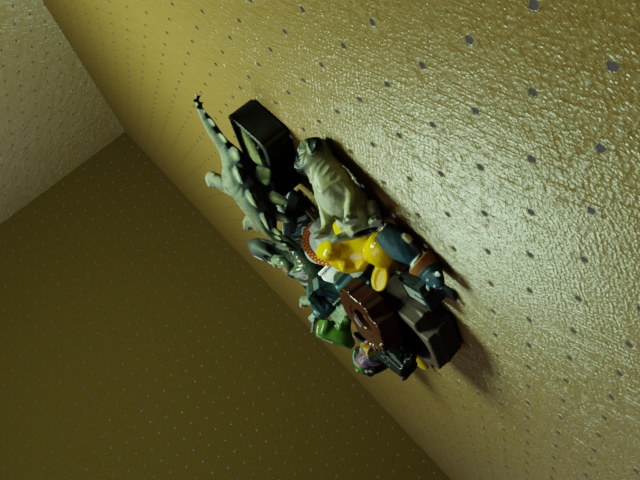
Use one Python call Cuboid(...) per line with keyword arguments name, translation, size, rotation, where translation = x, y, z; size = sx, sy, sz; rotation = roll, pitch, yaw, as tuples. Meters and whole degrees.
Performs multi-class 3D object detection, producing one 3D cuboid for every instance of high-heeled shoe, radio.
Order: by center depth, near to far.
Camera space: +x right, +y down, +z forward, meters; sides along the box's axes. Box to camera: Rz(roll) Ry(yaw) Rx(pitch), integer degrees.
Cuboid(name="radio", translation=(-0.122, -0.202, 1.242), size=(0.131, 0.073, 0.229), rotation=(43, 167, 24))
Cuboid(name="high-heeled shoe", translation=(-0.107, 0.048, 1.704), size=(0.248, 0.086, 0.145), rotation=(16, -174, -35))

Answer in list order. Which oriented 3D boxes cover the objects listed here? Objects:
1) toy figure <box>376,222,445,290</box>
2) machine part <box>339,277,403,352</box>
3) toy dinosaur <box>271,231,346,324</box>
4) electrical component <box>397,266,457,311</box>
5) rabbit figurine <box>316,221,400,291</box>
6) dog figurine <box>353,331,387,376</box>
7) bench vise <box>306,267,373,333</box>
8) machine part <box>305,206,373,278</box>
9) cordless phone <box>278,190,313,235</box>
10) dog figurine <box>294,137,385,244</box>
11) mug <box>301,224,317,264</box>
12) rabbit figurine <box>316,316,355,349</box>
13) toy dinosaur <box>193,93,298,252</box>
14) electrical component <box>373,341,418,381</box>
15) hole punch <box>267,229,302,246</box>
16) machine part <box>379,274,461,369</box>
Cuboid(name="toy figure", translation=(0.175, 0.030, 1.001), size=(0.154, 0.058, 0.064), rotation=(41, 173, 10))
Cuboid(name="machine part", translation=(0.111, 0.170, 1.215), size=(0.179, 0.056, 0.179), rotation=(51, 164, 21))
Cuboid(name="toy dinosaur", translation=(-0.012, 0.108, 1.565), size=(0.192, 0.131, 0.404), rotation=(4, 144, 42))
Cuboid(name="electrical component", translation=(0.219, 0.103, 1.088), size=(0.119, 0.048, 0.074), rotation=(33, 161, 52))
Cuboid(name="rabbit figurine", translation=(0.099, 0.031, 1.134), size=(0.173, 0.122, 0.162), rotation=(-12, 120, 53))
Cuboid(name="dog figurine", translation=(0.150, 0.336, 1.637), size=(0.219, 0.191, 0.108), rotation=(25, -151, -58))
Cuboid(name="bench vise", translation=(0.089, 0.164, 1.373), size=(0.240, 0.223, 0.129), rotation=(37, -176, -18))
Cuboid(name="machine part", translation=(0.056, 0.009, 1.275), size=(0.243, 0.079, 0.079), rotation=(46, 166, 5))
Cuboid(name="cordless phone", translation=(-0.102, -0.113, 1.436), size=(0.184, 0.089, 0.146), rotation=(58, 169, 11))
Cuboid(name="dog figurine", translation=(0.041, -0.102, 1.036), size=(0.172, 0.121, 0.190), rotation=(18, -126, -60))
Cuboid(name="mug", translation=(-0.003, -0.004, 1.432), size=(0.110, 0.081, 0.107), rotation=(47, 154, 17))
Cuboid(name="rabbit figurine", translation=(0.080, 0.249, 1.714), size=(0.159, 0.170, 0.121), rotation=(19, 164, 8))
Cuboid(name="toy dinosaur", translation=(-0.171, -0.133, 1.240), size=(0.199, 0.105, 0.470), rotation=(17, 149, 54))
Cuboid(name="electrical component", translation=(0.172, 0.268, 1.311), size=(0.134, 0.058, 0.114), rotation=(40, 162, 30))
Cuboid(name="hole punch", translation=(-0.093, -0.035, 1.638), size=(0.116, 0.092, 0.142), rotation=(19, 167, -7))
Cuboid(name="machine part", translation=(0.219, 0.184, 1.233), size=(0.202, 0.087, 0.200), rotation=(37, 162, 44))
